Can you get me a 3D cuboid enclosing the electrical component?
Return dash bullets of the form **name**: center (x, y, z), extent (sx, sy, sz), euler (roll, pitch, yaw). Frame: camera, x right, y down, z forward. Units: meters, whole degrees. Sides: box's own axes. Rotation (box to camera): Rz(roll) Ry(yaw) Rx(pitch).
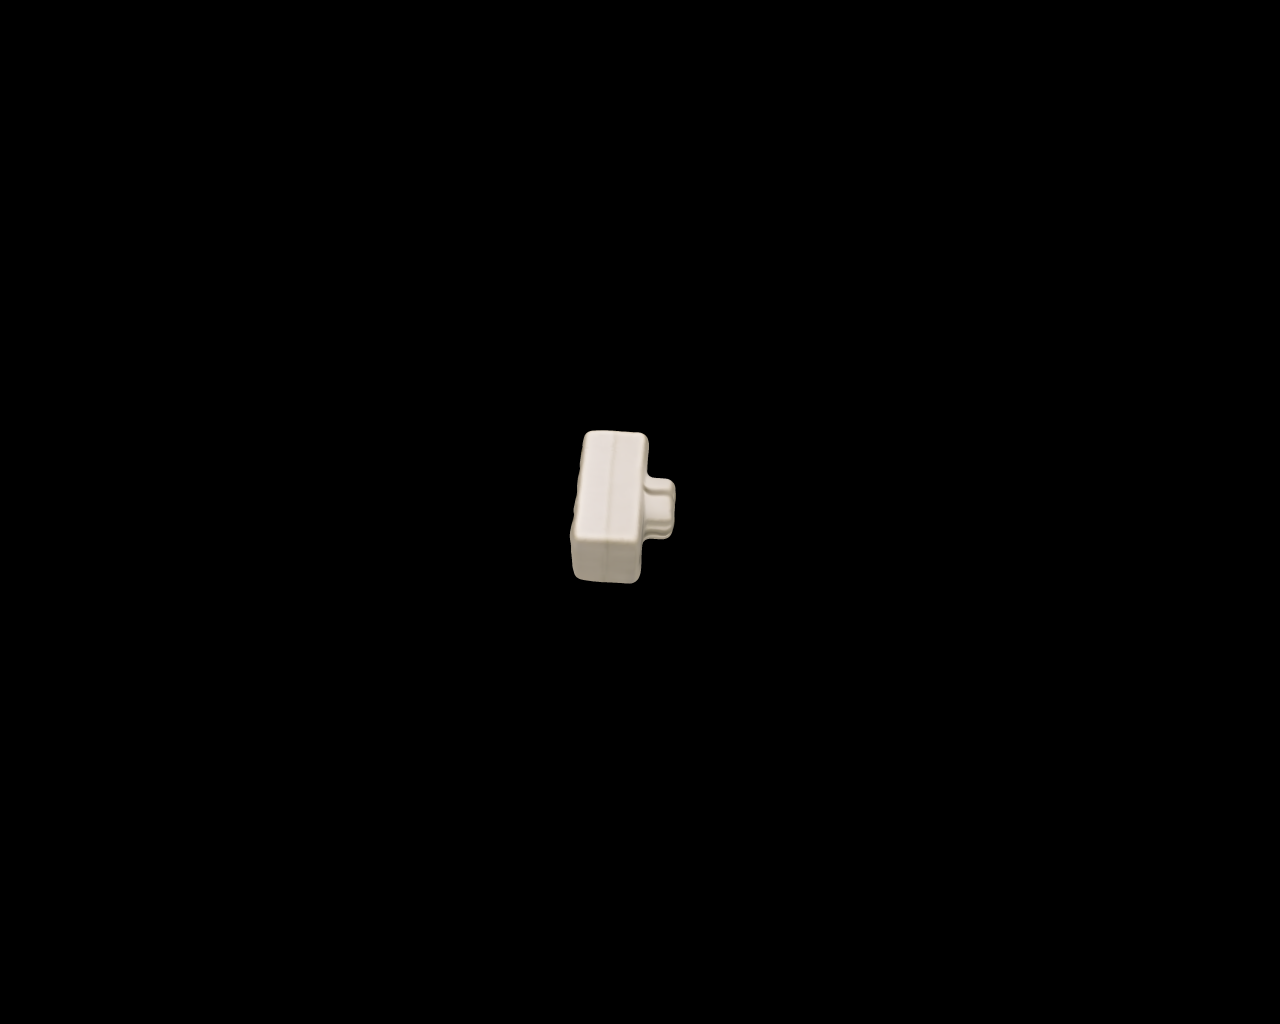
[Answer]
- **electrical component**: center (0.001, -0.003, 0.650), extent (0.076, 0.083, 0.047), euler (3, -36, 2)
